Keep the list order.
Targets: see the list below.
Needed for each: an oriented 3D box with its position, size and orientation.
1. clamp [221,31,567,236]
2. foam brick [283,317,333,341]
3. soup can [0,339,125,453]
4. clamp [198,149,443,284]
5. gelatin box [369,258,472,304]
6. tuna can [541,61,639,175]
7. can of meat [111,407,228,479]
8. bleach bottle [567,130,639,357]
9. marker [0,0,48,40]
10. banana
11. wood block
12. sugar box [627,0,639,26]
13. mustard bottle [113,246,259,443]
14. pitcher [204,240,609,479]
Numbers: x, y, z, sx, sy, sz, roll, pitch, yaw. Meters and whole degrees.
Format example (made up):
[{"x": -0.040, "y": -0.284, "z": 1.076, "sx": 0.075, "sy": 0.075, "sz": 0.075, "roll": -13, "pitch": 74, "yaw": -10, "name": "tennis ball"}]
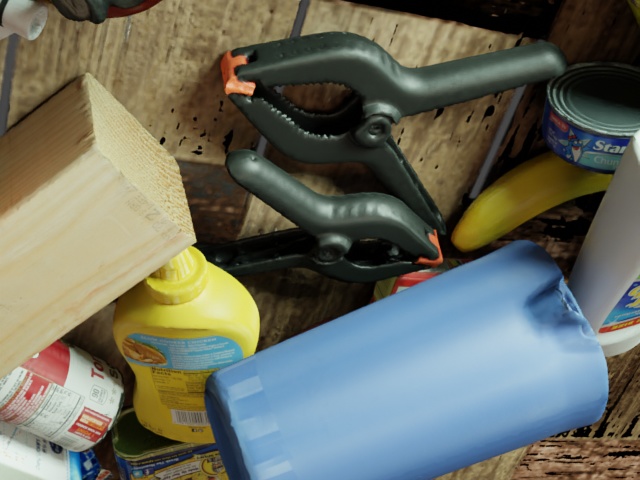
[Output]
[{"x": 0.033, "y": -0.073, "z": 0.682, "sx": 0.209, "sy": 0.036, "sz": 0.165, "roll": 7, "pitch": 132, "yaw": -20, "name": "clamp"}, {"x": 0.007, "y": 0.107, "z": 0.811, "sx": 0.051, "sy": 0.053, "sz": 0.078, "roll": -27, "pitch": 132, "yaw": 4, "name": "foam brick"}, {"x": -0.192, "y": 0.097, "z": 0.726, "sx": 0.069, "sy": 0.068, "sz": 0.102, "roll": -42, "pitch": 129, "yaw": 16, "name": "soup can"}, {"x": -0.005, "y": 0.001, "z": 0.716, "sx": 0.171, "sy": 0.039, "sz": 0.120, "roll": 16, "pitch": 143, "yaw": -22, "name": "clamp"}, {"x": 0.073, "y": 0.054, "z": 0.804, "sx": 0.073, "sy": 0.030, "sz": 0.089, "roll": 3, "pitch": 127, "yaw": -22, "name": "gelatin box"}, {"x": 0.188, "y": -0.080, "z": 0.694, "sx": 0.086, "sy": 0.086, "sz": 0.034, "roll": -9, "pitch": 132, "yaw": -11, "name": "tuna can"}, {"x": -0.106, "y": 0.168, "z": 0.820, "sx": 0.102, "sy": 0.057, "sz": 0.084, "roll": -12, "pitch": 129, "yaw": -10, "name": "can of meat"}, {"x": 0.222, "y": 0.014, "z": 0.717, "sx": 0.102, "sy": 0.068, "sz": 0.251, "roll": -14, "pitch": 150, "yaw": -11, "name": "bleach bottle"}, {"x": -0.193, "y": -0.134, "z": 0.532, "sx": 0.121, "sy": 0.020, "sz": 0.020, "roll": 26, "pitch": 122, "yaw": 4, "name": "marker"}, {"x": 0.187, "y": -0.036, "z": 0.749, "sx": 0.197, "sy": 0.037, "sz": 0.069, "roll": -6, "pitch": 88, "yaw": -3, "name": "banana"}, {"x": -0.187, "y": 0.007, "z": 0.639, "sx": 0.206, "sy": 0.091, "sz": 0.090, "roll": -34, "pitch": 129, "yaw": 11, "name": "wood block"}, {"x": 0.240, "y": -0.121, "z": 0.673, "sx": 0.048, "sy": 0.093, "sz": 0.176, "roll": -31, "pitch": 131, "yaw": 9, "name": "sugar box"}, {"x": -0.088, "y": 0.066, "z": 0.719, "sx": 0.096, "sy": 0.058, "sz": 0.192, "roll": 3, "pitch": 140, "yaw": 5, "name": "mustard bottle"}, {"x": 0.052, "y": 0.103, "z": 0.708, "sx": 0.242, "sy": 0.145, "sz": 0.149, "roll": -19, "pitch": 116, "yaw": -14, "name": "pitcher"}]
